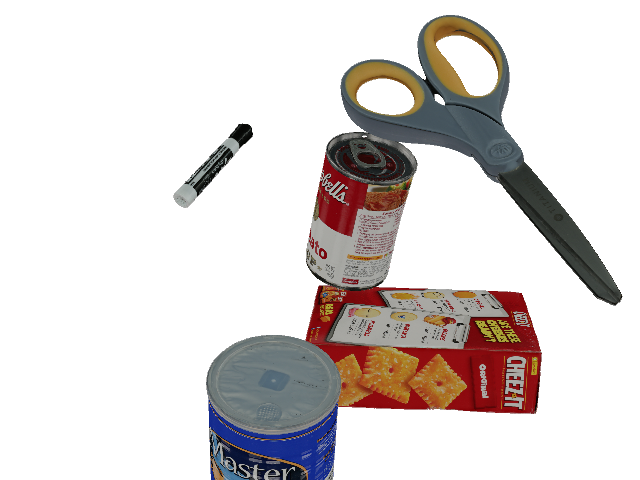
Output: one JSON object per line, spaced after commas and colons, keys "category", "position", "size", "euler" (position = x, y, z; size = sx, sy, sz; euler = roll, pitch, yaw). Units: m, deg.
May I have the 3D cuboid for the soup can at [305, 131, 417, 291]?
{"category": "soup can", "position": [0.029, -0.021, 0.805], "size": [0.068, 0.102, 0.068], "euler": [8, 36, -6]}

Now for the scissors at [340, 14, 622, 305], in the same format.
{"category": "scissors", "position": [0.066, -0.039, 0.509], "size": [0.096, 0.202, 0.016], "euler": [-12, -42, 3]}

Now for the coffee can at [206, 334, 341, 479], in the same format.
{"category": "coffee can", "position": [-0.038, 0.161, 0.851], "size": [0.103, 0.140, 0.103], "euler": [2, 37, -1]}

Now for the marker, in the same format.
{"category": "marker", "position": [-0.105, -0.078, 1.074], "size": [0.020, 0.020, 0.121], "euler": [0, 41, 43]}

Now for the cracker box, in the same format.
{"category": "cracker box", "position": [0.095, 0.104, 1.036], "size": [0.214, 0.072, 0.164], "euler": [2, 17, 4]}
